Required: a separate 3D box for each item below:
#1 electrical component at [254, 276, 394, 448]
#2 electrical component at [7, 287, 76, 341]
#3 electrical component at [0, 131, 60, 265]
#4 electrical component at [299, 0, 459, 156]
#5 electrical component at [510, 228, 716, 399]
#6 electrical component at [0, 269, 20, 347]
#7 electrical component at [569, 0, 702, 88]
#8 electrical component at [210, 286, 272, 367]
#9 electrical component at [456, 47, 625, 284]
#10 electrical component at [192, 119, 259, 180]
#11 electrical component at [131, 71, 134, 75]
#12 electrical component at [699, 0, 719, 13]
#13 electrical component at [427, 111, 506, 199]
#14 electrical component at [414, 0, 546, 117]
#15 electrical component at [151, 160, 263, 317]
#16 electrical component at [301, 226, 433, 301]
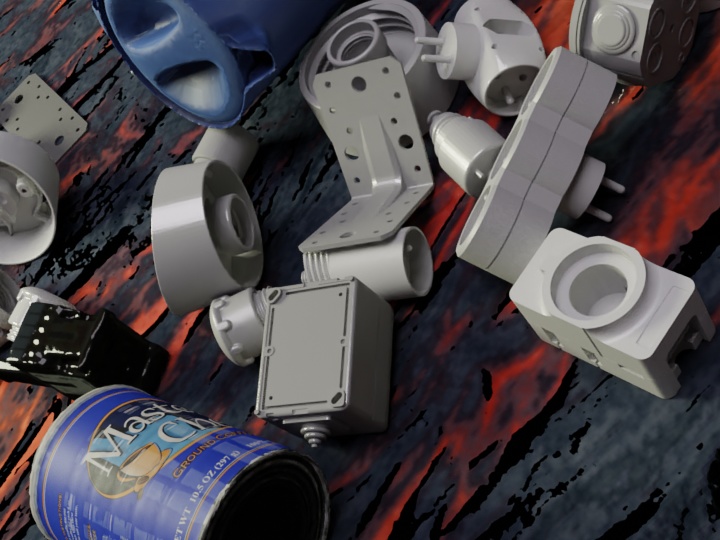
[{"bbox_3d":[-0.018,0.060,0.635,0.062,0.061,0.096,-9,63,27],"label":"electrical component"},{"bbox_3d":[-0.239,0.046,0.792,0.048,0.048,0.062,17,77,39],"label":"electrical component"},{"bbox_3d":[-0.290,-0.060,0.863,0.099,0.099,0.064,-21,44,19],"label":"electrical component"},{"bbox_3d":[0.008,-0.140,0.751,0.108,0.060,0.108,-16,52,22],"label":"electrical component"},{"bbox_3d":[0.131,0.020,0.567,0.089,0.055,0.050,27,76,41],"label":"electrical component"},{"bbox_3d":[-0.294,0.032,0.826,0.057,0.058,0.078,-35,47,10],"label":"electrical component"},{"bbox_3d":[0.165,-0.151,0.647,0.051,0.080,0.080,25,75,35],"label":"electrical component"},{"bbox_3d":[-0.062,0.030,0.691,0.062,0.048,0.048,-25,49,7],"label":"electrical component"},{"bbox_3d":[0.118,-0.054,0.627,0.074,0.052,0.138,26,82,-2],"label":"electrical component"},{"bbox_3d":[-0.105,-0.074,0.791,0.040,0.040,0.078,10,65,36],"label":"electrical component"},{"bbox_3d":[-0.148,-0.188,0.881,0.096,0.061,0.061,-40,47,2],"label":"electrical component"},{"bbox_3d":[0.192,-0.206,0.668,0.079,0.077,0.043,30,79,42],"label":"electrical component"},{"bbox_3d":[0.067,-0.078,0.685,0.040,0.040,0.078,-41,47,2],"label":"electrical component"},{"bbox_3d":[0.075,-0.142,0.705,0.079,0.043,0.077,0,48,-17],"label":"electrical component"},{"bbox_3d":[-0.107,-0.023,0.722,0.064,0.099,0.099,-14,53,16],"label":"electrical component"},{"bbox_3d":[0.000,0.000,0.671,0.081,0.043,0.043,-9,56,28],"label":"electrical component"}]
